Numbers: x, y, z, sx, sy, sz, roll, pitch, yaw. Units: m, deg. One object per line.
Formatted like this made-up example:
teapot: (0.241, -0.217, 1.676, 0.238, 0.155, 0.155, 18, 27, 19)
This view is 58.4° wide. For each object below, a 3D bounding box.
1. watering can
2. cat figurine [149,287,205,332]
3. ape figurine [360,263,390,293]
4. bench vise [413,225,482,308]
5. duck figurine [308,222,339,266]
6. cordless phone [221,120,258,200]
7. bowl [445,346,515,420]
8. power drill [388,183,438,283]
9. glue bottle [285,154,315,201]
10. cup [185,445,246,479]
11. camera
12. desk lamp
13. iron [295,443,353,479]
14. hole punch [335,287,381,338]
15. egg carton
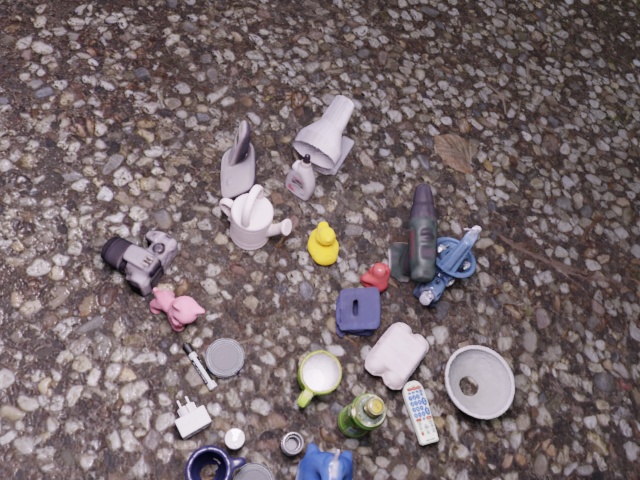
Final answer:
watering can: (-0.152, -0.059, 1.344, 0.173, 0.194, 0.101, 5, 64, -8)
cat figurine: (-0.317, 0.147, 1.261, 0.127, 0.117, 0.067, 34, 64, 7)
ape figurine: (0.139, 0.084, 1.388, 0.078, 0.092, 0.076, -8, 67, -14)
bench vise: (0.316, 0.065, 1.358, 0.121, 0.219, 0.207, 19, 63, -1)
duck figurine: (0.013, 0.005, 1.406, 0.077, 0.086, 0.104, -6, 67, -13)
cordless phone: (-0.196, -0.193, 1.404, 0.094, 0.185, 0.147, -2, 66, -11)
bowl: (0.357, 0.333, 1.322, 0.167, 0.074, 0.167, 4, 65, -8)
power drill: (0.226, 0.007, 1.375, 0.076, 0.208, 0.229, 3, 65, -9)
glue bottle: (-0.043, -0.165, 1.426, 0.078, 0.173, 0.037, 33, 64, 6)
cup: (-0.209, 0.460, 1.147, 0.118, 0.095, 0.091, -11, 68, -15)
camera: (-0.416, 0.031, 1.306, 0.137, 0.101, 0.143, 28, 64, 3)
desk lamp: (0.018, -0.256, 1.457, 0.118, 0.213, 0.203, 28, 64, 4)
iron: (0.005, 0.537, 1.125, 0.118, 0.141, 0.258, 13, 64, -4)
hole punch: (0.087, 0.168, 1.340, 0.101, 0.091, 0.108, 5, 64, -8)
egg carton: (0.177, 0.266, 1.323, 0.107, 0.069, 0.150, 37, 64, 8)
